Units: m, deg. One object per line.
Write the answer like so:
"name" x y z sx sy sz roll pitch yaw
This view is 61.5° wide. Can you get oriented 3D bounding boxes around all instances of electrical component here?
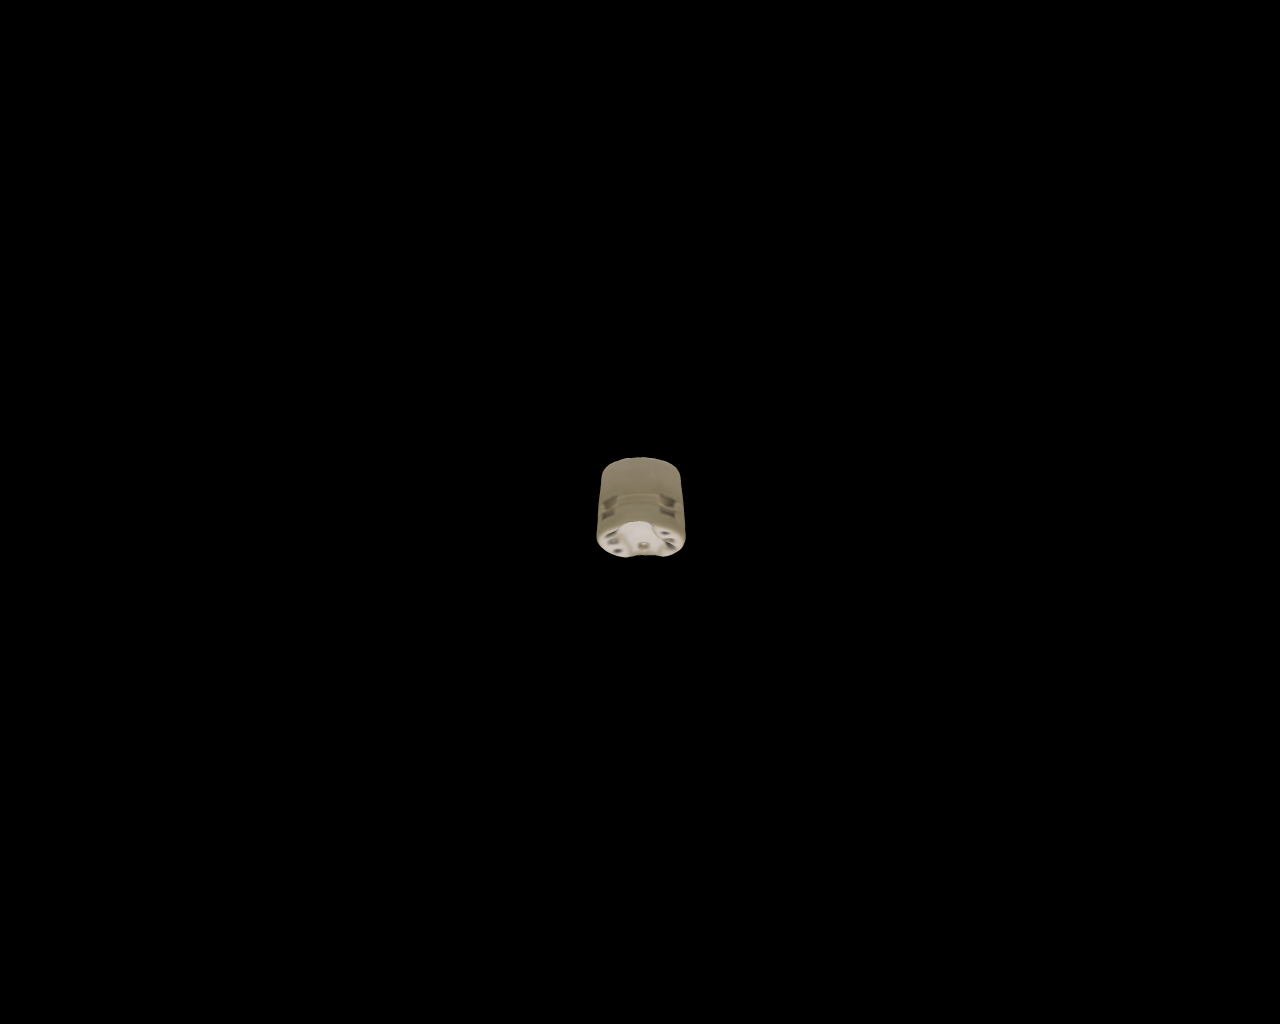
"electrical component" 0.001 -0.003 0.650 0.055 0.047 0.055 0 -24 0
